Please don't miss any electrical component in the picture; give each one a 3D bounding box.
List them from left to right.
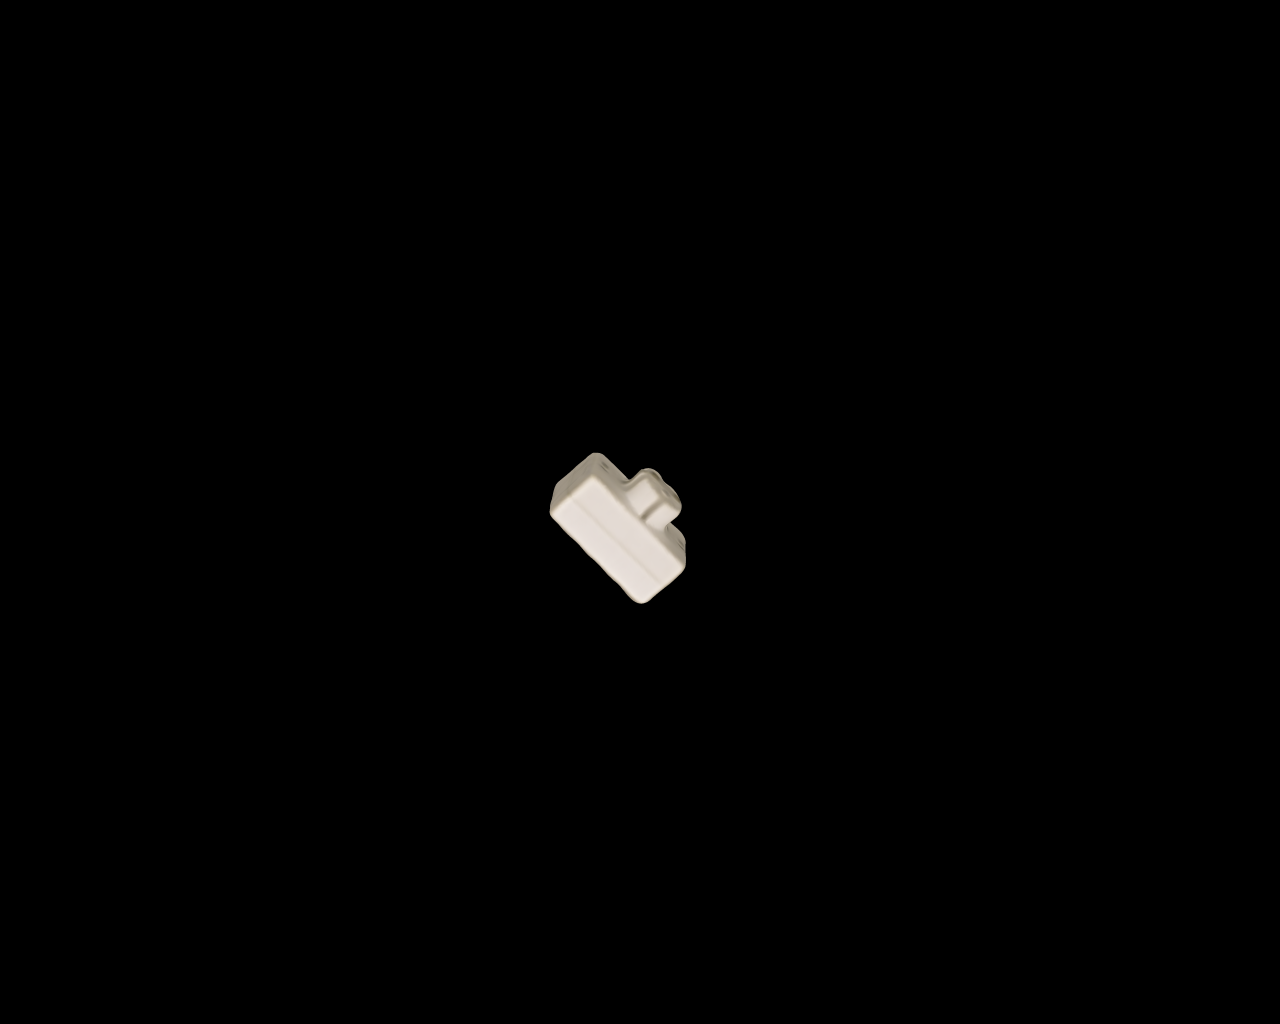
[{"bbox_3d":[0.001,-0.003,0.650,0.075,0.083,0.047,-41,15,14],"label":"electrical component"}]
